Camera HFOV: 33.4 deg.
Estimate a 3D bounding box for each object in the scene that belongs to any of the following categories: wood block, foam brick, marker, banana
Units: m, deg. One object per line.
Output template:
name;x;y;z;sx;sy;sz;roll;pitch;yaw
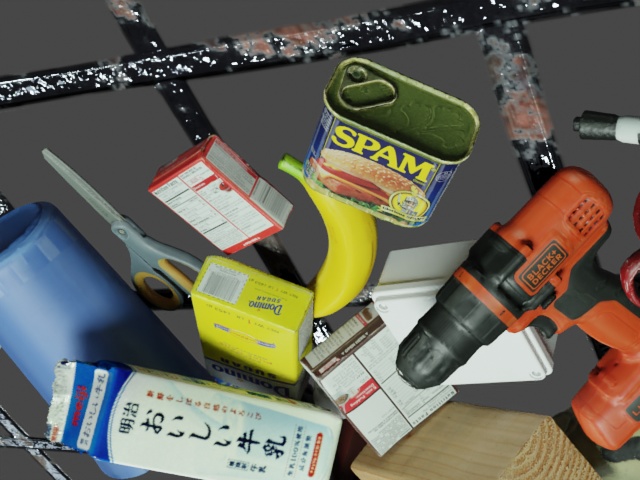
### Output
wood block;0.124;0.196;0.875;0.090;0.090;0.206;49;159;-15
foam brick;0.023;0.212;1.021;0.051;0.078;0.053;-16;130;37
marker;0.213;-0.064;0.645;0.121;0.020;0.020;10;140;29
banana;0.011;0.004;0.821;0.070;0.037;0.198;18;144;17

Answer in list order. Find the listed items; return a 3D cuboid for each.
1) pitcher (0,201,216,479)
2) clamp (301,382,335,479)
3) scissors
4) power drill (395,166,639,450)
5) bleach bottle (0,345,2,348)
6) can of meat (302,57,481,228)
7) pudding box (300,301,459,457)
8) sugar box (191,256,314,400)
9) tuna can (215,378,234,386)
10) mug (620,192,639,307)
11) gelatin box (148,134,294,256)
pitcher;-0.214;0.085;0.958;0.149;0.145;0.242;-18;120;30
clamp;-0.008;0.211;0.967;0.120;0.171;0.039;-8;166;34
scissors;-0.172;0.002;0.924;0.201;0.016;0.096;36;139;-16
power drill;0.164;0.067;0.736;0.184;0.057;0.187;-46;119;5
bleach bottle;-0.353;0.115;0.955;0.103;0.250;0.068;2;136;24
can of meat;0.044;-0.062;0.715;0.102;0.057;0.084;24;144;1
pudding box;0.051;0.114;0.887;0.113;0.090;0.039;53;175;-34
sugar box;-0.055;0.083;0.907;0.093;0.048;0.176;20;151;10
tuna can;-0.099;0.171;1.068;0.086;0.033;0.086;14;140;12
mug;0.242;0.006;0.660;0.117;0.093;0.081;-34;126;10
gelatin box;-0.077;-0.034;0.826;0.089;0.030;0.073;42;139;-22
